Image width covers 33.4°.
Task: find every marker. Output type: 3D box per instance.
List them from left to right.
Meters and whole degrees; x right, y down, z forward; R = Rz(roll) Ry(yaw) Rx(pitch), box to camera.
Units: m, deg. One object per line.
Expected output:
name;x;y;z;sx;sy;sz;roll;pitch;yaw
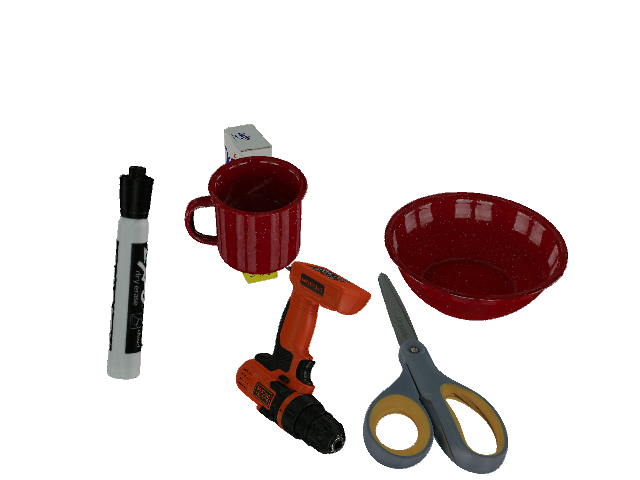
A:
marker;-0.108;0.018;0.604;0.020;0.121;0.020;6;10;-1

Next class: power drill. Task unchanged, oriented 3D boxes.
power drill;-0.011;0.131;1.232;0.057;0.188;0.185;15;10;-45

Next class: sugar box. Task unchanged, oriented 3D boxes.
sugar box;-0.087;-0.046;1.320;0.048;0.176;0.093;-11;26;-15

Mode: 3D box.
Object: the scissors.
scissors;0.048;0.085;0.703;0.096;0.016;0.202;-11;36;-23

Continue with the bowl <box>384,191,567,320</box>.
bowl;0.135;0.022;0.954;0.162;0.055;0.162;2;36;-2

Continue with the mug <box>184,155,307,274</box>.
mug;-0.071;-0.021;1.022;0.117;0.081;0.093;-6;41;-9
